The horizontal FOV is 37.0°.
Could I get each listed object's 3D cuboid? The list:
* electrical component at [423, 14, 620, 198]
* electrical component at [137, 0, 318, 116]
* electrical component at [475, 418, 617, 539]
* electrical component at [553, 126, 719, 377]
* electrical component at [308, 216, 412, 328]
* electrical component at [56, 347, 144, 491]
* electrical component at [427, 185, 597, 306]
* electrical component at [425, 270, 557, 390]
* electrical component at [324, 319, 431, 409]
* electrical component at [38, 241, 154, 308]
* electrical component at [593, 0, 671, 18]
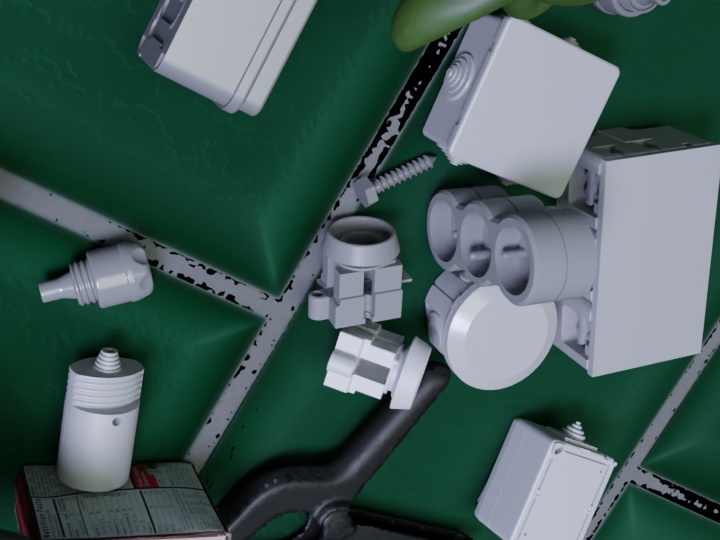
[{"bbox_3d":[0.097,-0.103,0.662,0.100,0.048,0.099,18,103,-28],"label":"electrical component"},{"bbox_3d":[-0.062,-0.144,0.562,0.057,0.078,0.113,24,100,-26],"label":"electrical component"},{"bbox_3d":[0.134,0.150,0.777,0.062,0.061,0.096,22,92,-28],"label":"electrical component"},{"bbox_3d":[0.182,-0.015,0.726,0.089,0.062,0.150,-10,114,-19],"label":"electrical component"},{"bbox_3d":[0.000,0.000,0.665,0.066,0.048,0.055,-9,121,-20],"label":"electrical component"},{"bbox_3d":[-0.153,0.084,0.635,0.043,0.043,0.081,4,109,-24],"label":"electrical component"},{"bbox_3d":[0.102,-0.019,0.647,0.074,0.138,0.052,-7,105,-21],"label":"electrical component"},{"bbox_3d":[0.085,0.034,0.711,0.080,0.051,0.080,-8,114,-20],"label":"electrical component"},{"bbox_3d":[0.013,0.059,0.681,0.055,0.066,0.048,19,104,6],"label":"electrical component"},{"bbox_3d":[-0.150,0.005,0.610,0.061,0.035,0.035,-14,115,-14],"label":"electrical component"},{"bbox_3d":[0.168,-0.171,0.657,0.035,0.061,0.035,-8,113,-20],"label":"electrical component"}]
